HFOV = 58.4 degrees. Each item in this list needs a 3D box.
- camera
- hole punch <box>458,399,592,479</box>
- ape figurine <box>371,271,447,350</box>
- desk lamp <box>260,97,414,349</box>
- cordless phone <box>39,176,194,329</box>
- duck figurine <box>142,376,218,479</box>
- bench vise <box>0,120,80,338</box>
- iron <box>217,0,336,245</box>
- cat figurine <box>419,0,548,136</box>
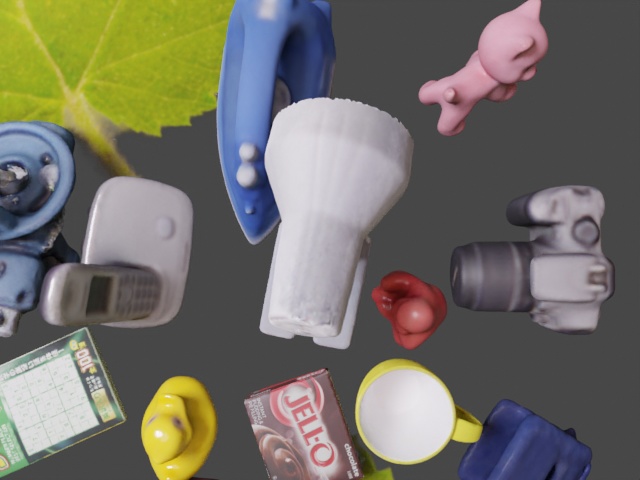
[{"bbox_3d":[0.200,0.019,0.555,0.136,0.101,0.143,0,87,2],"label":"camera"},{"bbox_3d":[0.203,0.221,0.549,0.101,0.091,0.109,32,88,3],"label":"hole punch"},{"bbox_3d":[0.090,0.069,0.559,0.076,0.092,0.078,4,87,2],"label":"ape figurine"},{"bbox_3d":[0.005,0.002,0.504,0.118,0.213,0.203,10,87,2],"label":"desk lamp"},{"bbox_3d":[-0.184,0.011,0.523,0.094,0.185,0.148,5,87,2],"label":"cordless phone"},{"bbox_3d":[-0.145,0.192,0.562,0.077,0.086,0.105,4,87,2],"label":"duck figurine"},{"bbox_3d":[-0.278,-0.022,0.510,0.121,0.220,0.207,-15,86,1],"label":"bench vise"},{"bbox_3d":[-0.053,-0.126,0.549,0.118,0.141,0.258,7,87,2],"label":"iron"},{"bbox_3d":[0.165,-0.169,0.557,0.128,0.118,0.067,-36,86,0],"label":"cat figurine"}]
